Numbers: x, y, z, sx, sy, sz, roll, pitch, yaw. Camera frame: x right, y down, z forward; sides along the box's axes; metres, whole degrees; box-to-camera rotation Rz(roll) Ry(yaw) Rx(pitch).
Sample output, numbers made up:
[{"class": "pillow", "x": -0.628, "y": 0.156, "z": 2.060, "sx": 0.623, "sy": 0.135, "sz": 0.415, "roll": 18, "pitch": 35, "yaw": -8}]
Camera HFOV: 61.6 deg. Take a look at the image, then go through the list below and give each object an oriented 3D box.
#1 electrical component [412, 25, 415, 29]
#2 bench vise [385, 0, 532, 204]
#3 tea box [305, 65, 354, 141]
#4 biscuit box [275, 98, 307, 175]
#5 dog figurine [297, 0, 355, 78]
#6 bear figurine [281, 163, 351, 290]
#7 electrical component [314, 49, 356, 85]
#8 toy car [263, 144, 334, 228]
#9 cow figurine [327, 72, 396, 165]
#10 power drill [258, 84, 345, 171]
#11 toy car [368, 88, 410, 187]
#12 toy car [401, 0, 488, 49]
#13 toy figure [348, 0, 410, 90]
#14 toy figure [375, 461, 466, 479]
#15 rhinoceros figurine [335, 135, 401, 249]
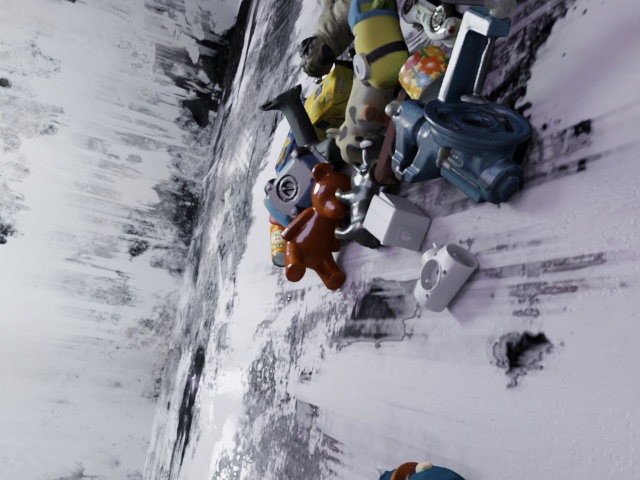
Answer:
[{"class": "electrical component", "x": 0.180, "y": -0.399, "z": 0.887, "sx": 0.063, "sy": 0.021, "sz": 0.094, "roll": -151, "pitch": 75, "yaw": -68}, {"class": "bench vise", "x": 0.163, "y": -0.163, "z": 0.627, "sx": 0.224, "sy": 0.129, "sz": 0.240, "roll": -116, "pitch": 26, "yaw": -48}, {"class": "tea box", "x": 0.023, "y": -0.282, "z": 1.143, "sx": 0.169, "sy": 0.068, "sz": 0.098, "roll": 149, "pitch": 131, "yaw": -62}, {"class": "biscuit box", "x": -0.047, "y": -0.237, "z": 1.299, "sx": 0.063, "sy": 0.059, "sz": 0.202, "roll": -109, "pitch": 39, "yaw": -54}, {"class": "dog figurine", "x": 0.049, "y": -0.414, "z": 1.057, "sx": 0.172, "sy": 0.121, "sz": 0.190, "roll": -17, "pitch": 53, "yaw": 45}, {"class": "bear figurine", "x": 0.013, "y": -0.027, "z": 0.957, "sx": 0.195, "sy": 0.120, "sz": 0.132, "roll": -59, "pitch": 31, "yaw": 26}, {"class": "electrical component", "x": 0.042, "y": -0.366, "z": 1.147, "sx": 0.102, "sy": 0.078, "sz": 0.045, "roll": -23, "pitch": 75, "yaw": 58}, {"class": "toy car", "x": -0.029, "y": -0.103, "z": 1.050, "sx": 0.109, "sy": 0.103, "sz": 0.161, "roll": 44, "pitch": 111, "yaw": 23}, {"class": "cow figurine", "x": 0.078, "y": -0.229, "z": 0.955, "sx": 0.127, "sy": 0.085, "sz": 0.194, "roll": 24, "pitch": 102, "yaw": 62}, {"class": "power drill", "x": -0.045, "y": -0.208, "z": 1.127, "sx": 0.232, "sy": 0.086, "sz": 0.207, "roll": -9, "pitch": 109, "yaw": 59}, {"class": "toy car", "x": 0.127, "y": -0.169, "z": 0.815, "sx": 0.089, "sy": 0.053, "sz": 0.202, "roll": 124, "pitch": 167, "yaw": -61}, {"class": "toy car", "x": 0.176, "y": -0.315, "z": 0.773, "sx": 0.202, "sy": 0.073, "sz": 0.056, "roll": -109, "pitch": 33, "yaw": -54}, {"class": "toy figure", "x": 0.091, "y": -0.324, "z": 0.837, "sx": 0.089, "sy": 0.082, "sz": 0.180, "roll": -8, "pitch": 80, "yaw": 35}, {"class": "toy figure", "x": 0.112, "y": 0.282, "z": 0.600, "sx": 0.154, "sy": 0.058, "sz": 0.064, "roll": 139, "pitch": 145, "yaw": -63}, {"class": "rhinoceros figurine", "x": 0.079, "y": -0.079, "z": 0.874, "sx": 0.112, "sy": 0.073, "sz": 0.190, "roll": 151, "pitch": 129, "yaw": -63}]
